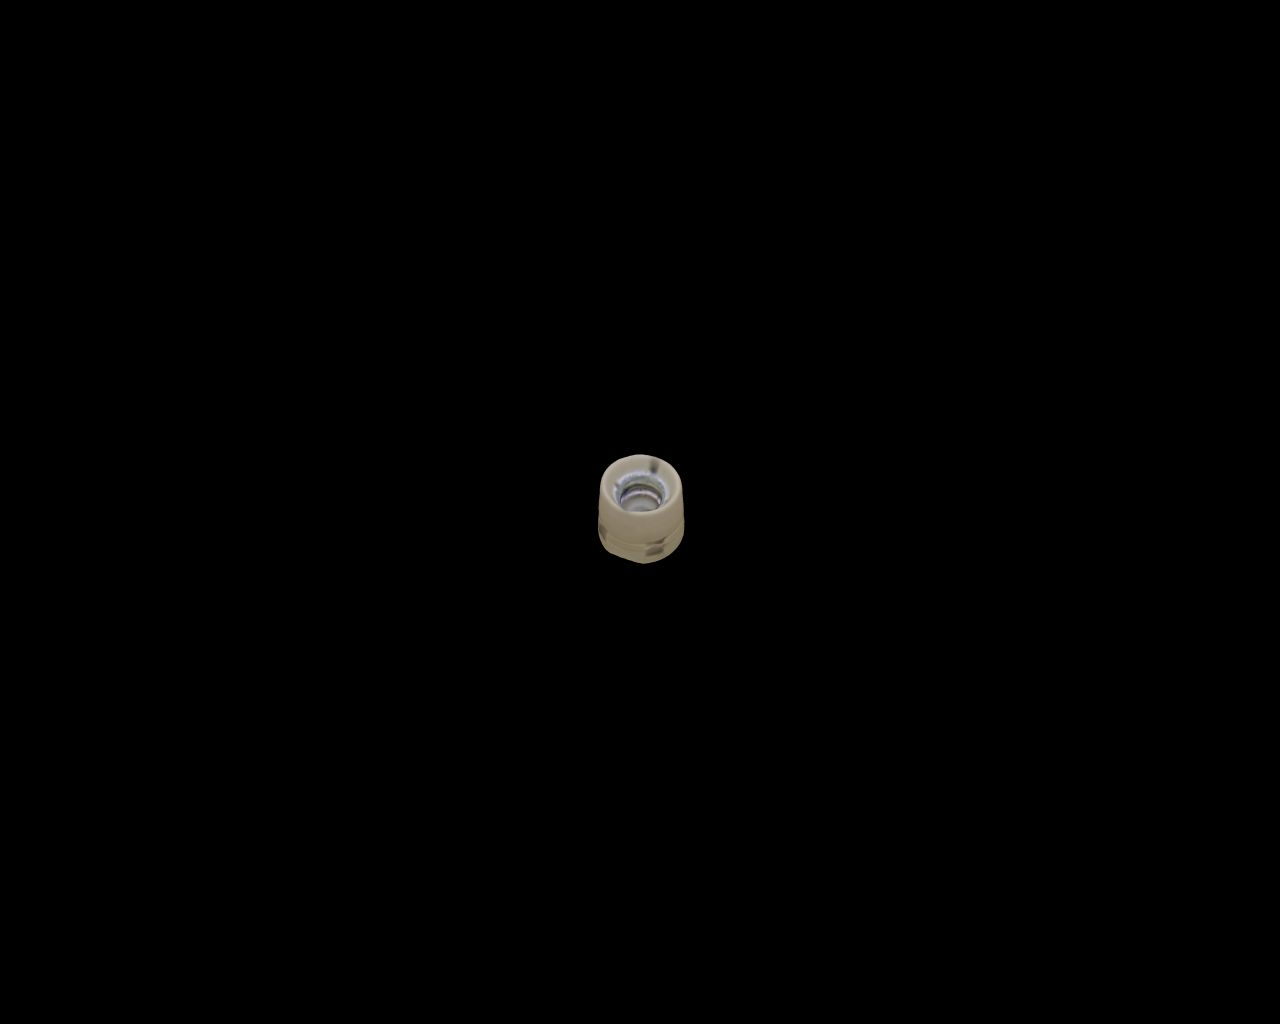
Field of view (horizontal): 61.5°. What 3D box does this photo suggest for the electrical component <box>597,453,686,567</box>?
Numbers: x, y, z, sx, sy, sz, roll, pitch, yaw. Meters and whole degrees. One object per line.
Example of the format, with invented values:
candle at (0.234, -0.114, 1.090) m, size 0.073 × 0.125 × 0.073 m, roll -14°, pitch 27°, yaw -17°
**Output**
electrical component at (0.001, -0.003, 0.650) m, size 0.055 × 0.055 × 0.047 m, roll 0°, pitch -38°, yaw 0°
